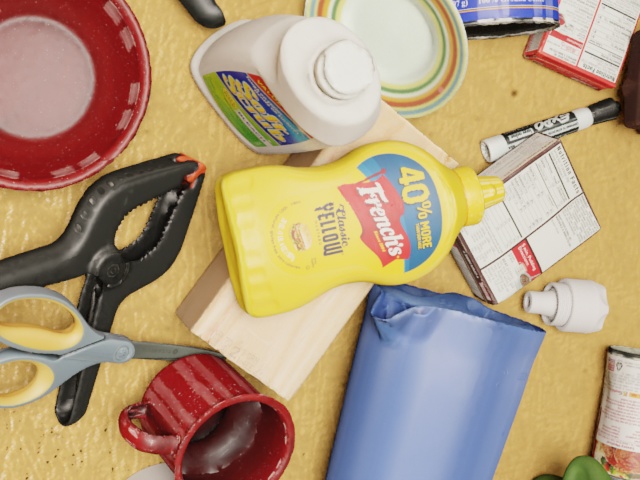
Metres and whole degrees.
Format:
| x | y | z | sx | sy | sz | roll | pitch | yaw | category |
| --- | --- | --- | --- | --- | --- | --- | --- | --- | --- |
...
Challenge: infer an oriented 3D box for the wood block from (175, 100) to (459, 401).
| x | y | z | sx | sy | sz | roll | pitch | yaw | category |
| --- | --- | --- | --- | --- | --- | --- | --- | --- | --- |
| -0.005 | 0.001 | 0.776 | 0.090 | 0.091 | 0.206 | 37 | 84 | -14 | wood block |

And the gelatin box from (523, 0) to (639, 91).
| x | y | z | sx | sy | sz | roll | pitch | yaw | category |
| --- | --- | --- | --- | --- | --- | --- | --- | --- | --- |
| 0.211 | -0.173 | 0.848 | 0.073 | 0.030 | 0.089 | 20 | 89 | -16 | gelatin box |

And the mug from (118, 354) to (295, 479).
| x | y | z | sx | sy | sz | roll | pitch | yaw | category |
| --- | --- | --- | --- | --- | --- | --- | --- | --- | --- |
| -0.087 | 0.132 | 0.753 | 0.117 | 0.082 | 0.093 | 3 | 109 | -34 | mug |

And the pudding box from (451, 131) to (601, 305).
| x | y | z | sx | sy | sz | roll | pitch | yaw | category |
| --- | --- | --- | --- | --- | --- | --- | --- | --- | --- |
| 0.153 | -0.016 | 0.831 | 0.113 | 0.039 | 0.090 | -36 | 114 | -11 | pudding box |

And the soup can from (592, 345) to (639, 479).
| x | y | z | sx | sy | sz | roll | pitch | yaw | category |
| --- | --- | --- | --- | --- | --- | --- | --- | --- | --- |
| 0.259 | 0.141 | 0.860 | 0.068 | 0.068 | 0.102 | 7 | 92 | -14 | soup can |

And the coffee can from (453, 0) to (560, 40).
| x | y | z | sx | sy | sz | roll | pitch | yaw | category |
| --- | --- | --- | --- | --- | --- | --- | --- | --- | --- |
| 0.122 | -0.223 | 0.786 | 0.102 | 0.103 | 0.140 | -4 | 95 | -13 | coffee can |

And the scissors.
| x | y | z | sx | sy | sz | roll | pitch | yaw | category |
| --- | --- | --- | --- | --- | --- | --- | --- | --- | --- |
| -0.156 | 0.090 | 0.743 | 0.201 | 0.016 | 0.096 | 32 | 95 | -45 | scissors |

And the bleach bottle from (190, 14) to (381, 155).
| x | y | z | sx | sy | sz | roll | pitch | yaw | category |
| --- | --- | --- | --- | --- | --- | --- | --- | --- | --- |
| -0.020 | -0.105 | 0.682 | 0.068 | 0.251 | 0.102 | -39 | 101 | -9 | bleach bottle |

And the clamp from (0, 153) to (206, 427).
| x | y | z | sx | sy | sz | roll | pitch | yaw | category |
| --- | --- | --- | --- | --- | --- | --- | --- | --- | --- |
| -0.154 | 0.025 | 0.753 | 0.209 | 0.036 | 0.164 | -44 | 137 | -20 | clamp |

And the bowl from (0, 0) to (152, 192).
| x | y | z | sx | sy | sz | roll | pitch | yaw | category |
| --- | --- | --- | --- | --- | --- | --- | --- | --- | --- |
| -0.200 | -0.115 | 0.740 | 0.162 | 0.055 | 0.162 | -1 | 94 | -13 | bowl |

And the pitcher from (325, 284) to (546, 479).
| x | y | z | sx | sy | sz | roll | pitch | yaw | category |
| --- | --- | --- | --- | --- | --- | --- | --- | --- | --- |
| 0.077 | 0.158 | 0.796 | 0.149 | 0.145 | 0.243 | 16 | 93 | -2 | pitcher |

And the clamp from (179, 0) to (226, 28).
| x | y | z | sx | sy | sz | roll | pitch | yaw | category |
| --- | --- | --- | --- | --- | --- | --- | --- | --- | --- |
| -0.123 | -0.224 | 0.757 | 0.171 | 0.039 | 0.120 | 13 | 75 | -13 | clamp |

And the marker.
| x | y | z | sx | sy | sz | roll | pitch | yaw | category |
| --- | --- | --- | --- | --- | --- | --- | --- | --- | --- |
| 0.186 | -0.089 | 0.853 | 0.121 | 0.020 | 0.020 | -19 | 98 | -11 | marker |

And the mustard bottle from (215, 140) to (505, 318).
| x | y | z | sx | sy | sz | roll | pitch | yaw | category |
| --- | --- | --- | --- | --- | --- | --- | --- | --- | --- |
| 0.032 | -0.015 | 0.706 | 0.191 | 0.058 | 0.096 | -12 | 95 | -14 | mustard bottle |
